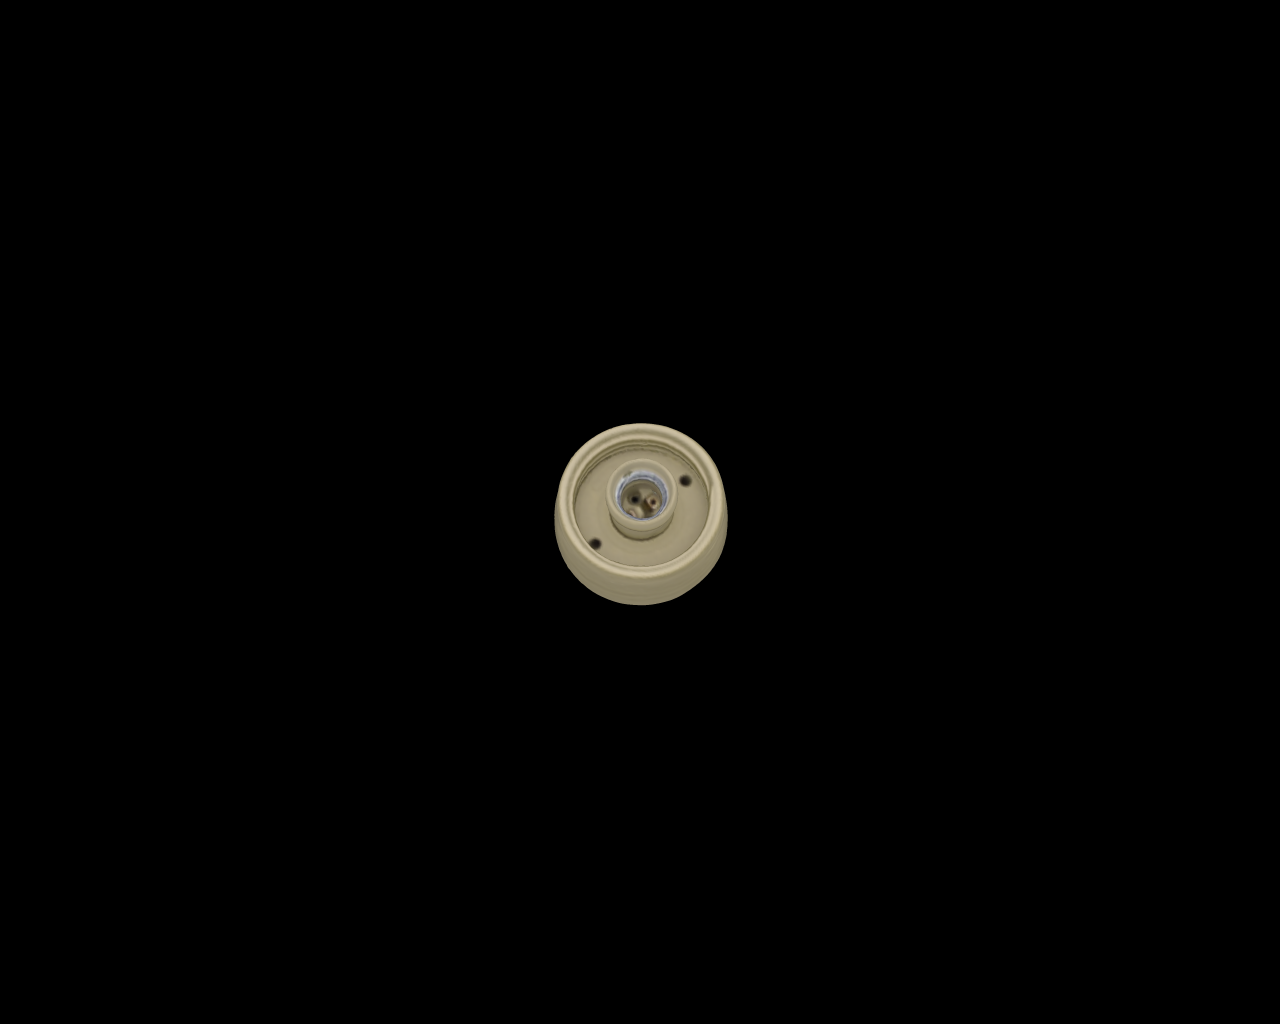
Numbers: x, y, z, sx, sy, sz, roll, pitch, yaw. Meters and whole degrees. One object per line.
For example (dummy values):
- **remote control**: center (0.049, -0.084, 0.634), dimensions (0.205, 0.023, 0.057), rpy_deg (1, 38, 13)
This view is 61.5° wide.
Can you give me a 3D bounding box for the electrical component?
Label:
- **electrical component**: center (0.001, -0.003, 0.650), dimensions (0.108, 0.108, 0.060), rpy_deg (0, -20, 0)
